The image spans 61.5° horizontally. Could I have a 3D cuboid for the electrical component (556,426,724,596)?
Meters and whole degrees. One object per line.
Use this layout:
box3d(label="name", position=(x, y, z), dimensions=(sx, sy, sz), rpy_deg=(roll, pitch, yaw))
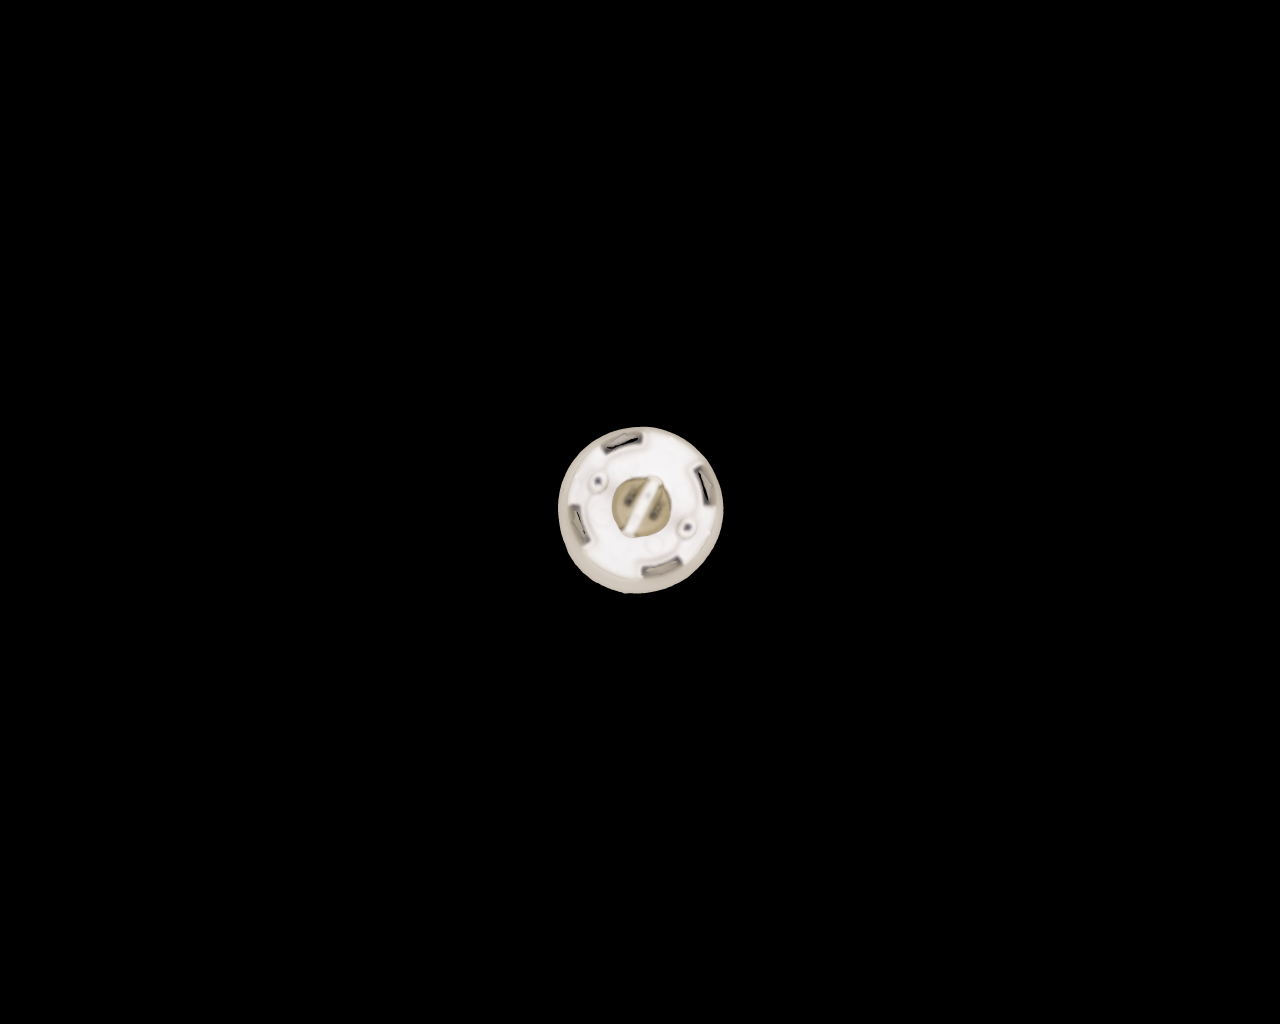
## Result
box3d(label="electrical component", position=(0.001, -0.003, 0.650), dimensions=(0.099, 0.099, 0.064), rpy_deg=(0, 4, 0))
